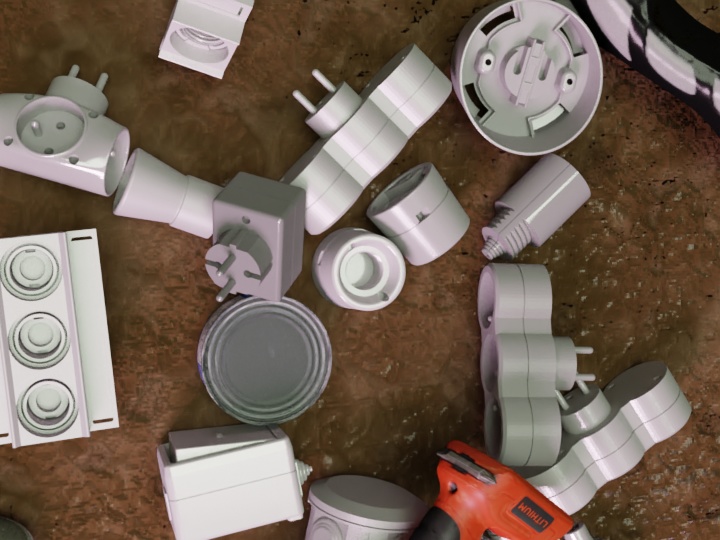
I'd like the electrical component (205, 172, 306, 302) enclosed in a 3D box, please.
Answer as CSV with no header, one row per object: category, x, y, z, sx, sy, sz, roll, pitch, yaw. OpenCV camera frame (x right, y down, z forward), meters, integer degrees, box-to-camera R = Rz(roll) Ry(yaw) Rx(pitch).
electrical component,-0.070,-0.010,0.663,0.047,0.076,0.065,16,129,14

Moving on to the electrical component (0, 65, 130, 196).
electrical component,-0.179,-0.091,0.657,0.077,0.044,0.079,16,65,1

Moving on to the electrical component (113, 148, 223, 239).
electrical component,-0.118,-0.046,0.682,0.065,0.044,0.044,20,89,-20

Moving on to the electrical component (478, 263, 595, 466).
electrical component,0.124,0.063,0.731,0.074,0.052,0.138,1,74,-8

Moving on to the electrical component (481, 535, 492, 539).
electrical component,0.067,0.211,0.749,0.043,0.043,0.081,22,88,-16

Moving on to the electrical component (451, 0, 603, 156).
electrical component,0.110,-0.132,0.720,0.099,0.064,0.099,-3,110,-8

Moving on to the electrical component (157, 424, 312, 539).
electrical component,-0.079,0.130,0.694,0.096,0.062,0.061,-11,97,-14

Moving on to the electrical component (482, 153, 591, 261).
electrical component,0.116,-0.038,0.745,0.081,0.043,0.043,-44,103,-8

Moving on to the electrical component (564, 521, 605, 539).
electrical component,0.168,0.213,0.777,0.048,0.048,0.062,-28,94,-12

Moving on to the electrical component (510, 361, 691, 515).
electrical component,0.163,0.106,0.763,0.138,0.052,0.073,-35,102,-10

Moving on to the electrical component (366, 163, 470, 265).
electrical component,0.040,-0.036,0.719,0.055,0.055,0.047,-43,107,-9

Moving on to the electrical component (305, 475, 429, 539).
electrical component,0.002,0.170,0.711,0.080,0.080,0.051,10,97,-16

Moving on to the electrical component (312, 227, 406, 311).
electrical component,0.000,0.000,0.714,0.055,0.047,0.055,-1,94,-15

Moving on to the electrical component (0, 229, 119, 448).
electrical component,-0.194,0.039,0.655,0.079,0.063,0.121,-7,96,-15

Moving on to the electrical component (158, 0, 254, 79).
electrical component,-0.093,-0.161,0.666,0.042,0.081,0.063,18,66,-16

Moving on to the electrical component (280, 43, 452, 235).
electrical component,-0.010,-0.097,0.701,0.074,0.052,0.138,43,82,-14
